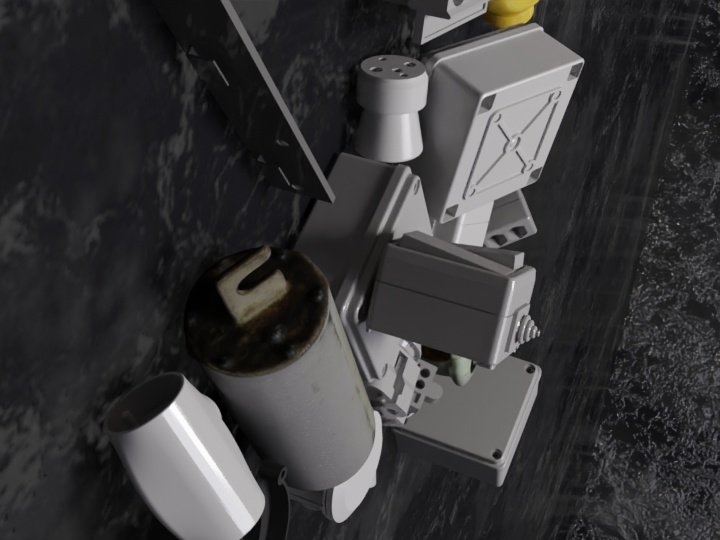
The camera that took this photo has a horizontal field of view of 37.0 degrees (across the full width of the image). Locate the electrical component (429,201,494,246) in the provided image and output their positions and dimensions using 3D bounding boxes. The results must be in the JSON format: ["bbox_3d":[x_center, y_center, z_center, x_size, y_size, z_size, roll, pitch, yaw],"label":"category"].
[{"bbox_3d":[0.061,-0.043,0.815,0.096,0.062,0.061,-12,116,-69],"label":"electrical component"}]

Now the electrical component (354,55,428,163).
[{"bbox_3d":[0.019,-0.101,0.676,0.045,0.045,0.055,-48,148,-51],"label":"electrical component"}]

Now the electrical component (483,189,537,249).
[{"bbox_3d":[0.092,-0.054,0.888,0.047,0.083,0.075,37,32,-69],"label":"electrical component"}]

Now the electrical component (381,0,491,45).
[{"bbox_3d":[0.050,-0.191,0.659,0.121,0.063,0.078,-41,143,-57],"label":"electrical component"}]

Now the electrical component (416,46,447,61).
[{"bbox_3d":[0.062,-0.132,0.774,0.062,0.043,0.043,31,76,-72],"label":"electrical component"}]

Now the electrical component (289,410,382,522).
[{"bbox_3d":[-0.020,0.130,0.749,0.080,0.051,0.080,16,90,-71],"label":"electrical component"}]

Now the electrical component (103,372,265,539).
[{"bbox_3d":[-0.085,0.084,0.524,0.077,0.043,0.079,61,2,-23],"label":"electrical component"}]

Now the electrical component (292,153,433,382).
[{"bbox_3d":[0.000,0.000,0.688,0.108,0.056,0.108,70,41,-60],"label":"electrical component"}]

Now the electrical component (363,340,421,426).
[{"bbox_3d":[0.011,0.068,0.768,0.078,0.058,0.057,46,53,-40],"label":"electrical component"}]

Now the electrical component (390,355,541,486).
[{"bbox_3d":[0.098,0.126,0.986,0.056,0.109,0.108,81,32,-57],"label":"electrical component"}]

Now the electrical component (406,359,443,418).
[{"bbox_3d":[0.028,0.090,0.841,0.055,0.066,0.048,111,4,-67],"label":"electrical component"}]

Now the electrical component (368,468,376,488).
[{"bbox_3d":[-0.004,0.126,0.808,0.044,0.044,0.065,5,96,-71],"label":"electrical component"}]

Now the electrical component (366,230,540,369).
[{"bbox_3d":[0.061,0.015,0.631,0.062,0.096,0.061,-17,120,-68],"label":"electrical component"}]

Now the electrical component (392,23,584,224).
[{"bbox_3d":[0.085,-0.100,0.728,0.109,0.056,0.108,-25,145,-36],"label":"electrical component"}]
